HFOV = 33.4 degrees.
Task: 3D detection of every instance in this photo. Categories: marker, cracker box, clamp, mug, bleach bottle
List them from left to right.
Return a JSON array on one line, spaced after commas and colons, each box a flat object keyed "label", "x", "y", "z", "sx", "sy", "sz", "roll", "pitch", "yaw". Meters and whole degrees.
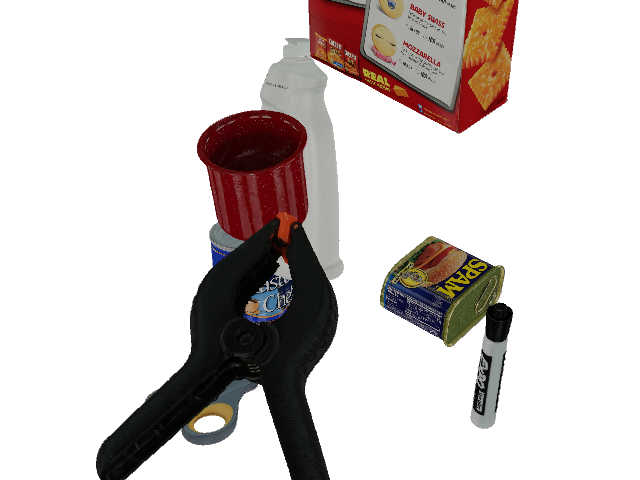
[{"label": "mug", "x": -0.057, "y": -0.060, "z": 0.924, "sx": 0.093, "sy": 0.081, "sz": 0.117, "roll": -14, "pitch": 41, "yaw": -9}, {"label": "clamp", "x": -0.028, "y": 0.066, "z": 0.552, "sx": 0.120, "sy": 0.171, "sz": 0.039, "roll": 20, "pitch": -26, "yaw": 12}, {"label": "bleach bottle", "x": -0.022, "y": -0.086, "z": 1.135, "sx": 0.103, "sy": 0.251, "sz": 0.067, "roll": 16, "pitch": 22, "yaw": 37}, {"label": "cracker box", "x": 0.068, "y": -0.210, "z": 0.799, "sx": 0.072, "sy": 0.214, "sz": 0.164, "roll": -34, "pitch": 51, "yaw": -31}, {"label": "marker", "x": 0.125, "y": 0.092, "z": 0.782, "sx": 0.020, "sy": 0.121, "sz": 0.020, "roll": 0, "pitch": 40, "yaw": 0}]

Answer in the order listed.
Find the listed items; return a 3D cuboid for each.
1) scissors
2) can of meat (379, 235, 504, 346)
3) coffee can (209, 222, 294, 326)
[{"label": "scissors", "x": -0.067, "y": 0.147, "z": 1.018, "sx": 0.201, "sy": 0.016, "sz": 0.096, "roll": -11, "pitch": 32, "yaw": -28}, {"label": "can of meat", "x": 0.121, "y": 0.048, "z": 1.068, "sx": 0.084, "sy": 0.057, "sz": 0.101, "roll": 28, "pitch": 44, "yaw": 29}, {"label": "coffee can", "x": -0.083, "y": 0.050, "z": 1.335, "sx": 0.103, "sy": 0.140, "sz": 0.103, "roll": -2, "pitch": 26, "yaw": 1}]
